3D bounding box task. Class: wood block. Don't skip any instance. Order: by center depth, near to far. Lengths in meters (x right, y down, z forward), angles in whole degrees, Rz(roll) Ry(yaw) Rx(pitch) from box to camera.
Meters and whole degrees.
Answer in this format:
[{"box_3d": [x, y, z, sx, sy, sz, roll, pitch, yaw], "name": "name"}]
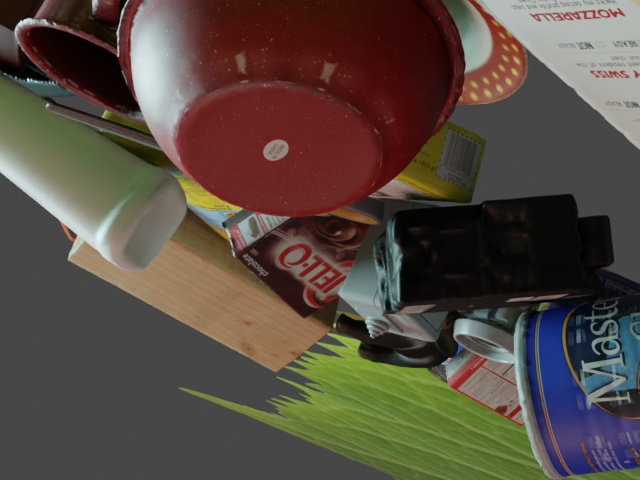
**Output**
[{"box_3d": [-0.090, 0.013, 0.891, 0.206, 0.090, 0.090, 31, 135, -19], "name": "wood block"}]

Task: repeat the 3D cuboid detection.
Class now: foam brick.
[{"box_3d": [-0.199, -0.147, 0.667, 0.053, 0.051, 0.078, 27, 164, -7], "name": "foam brick"}]

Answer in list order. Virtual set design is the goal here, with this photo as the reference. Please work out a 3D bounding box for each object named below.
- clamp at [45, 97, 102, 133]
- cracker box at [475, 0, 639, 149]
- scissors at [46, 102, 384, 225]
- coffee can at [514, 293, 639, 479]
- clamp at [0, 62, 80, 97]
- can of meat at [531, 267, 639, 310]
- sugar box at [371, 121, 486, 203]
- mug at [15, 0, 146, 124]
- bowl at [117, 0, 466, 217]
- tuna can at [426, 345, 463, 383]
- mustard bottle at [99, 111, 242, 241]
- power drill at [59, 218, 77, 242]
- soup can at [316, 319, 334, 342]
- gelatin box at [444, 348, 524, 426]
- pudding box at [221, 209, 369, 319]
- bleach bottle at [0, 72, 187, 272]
[{"box_3d": [-0.241, -0.085, 0.830, 0.120, 0.039, 0.172, -5, -157, -39], "name": "clamp"}, {"box_3d": [0.154, -0.080, 0.335, 0.213, 0.072, 0.164, 33, 163, -28], "name": "cracker box"}, {"box_3d": [-0.060, -0.042, 0.625, 0.201, 0.016, 0.096, 17, 174, -13], "name": "scissors"}, {"box_3d": [0.196, 0.080, 0.622, 0.140, 0.103, 0.102, -13, 147, 24], "name": "coffee can"}, {"box_3d": [-0.253, -0.144, 0.780, 0.210, 0.036, 0.164, 22, 163, 9], "name": "clamp"}, {"box_3d": [0.189, 0.057, 0.730, 0.084, 0.057, 0.102, 24, 163, 10], "name": "can of meat"}, {"box_3d": [0.002, -0.057, 0.644, 0.093, 0.048, 0.177, 20, 174, -43], "name": "sugar box"}, {"box_3d": [-0.096, -0.121, 0.544, 0.093, 0.081, 0.117, 25, 164, 2], "name": "mug"}, {"box_3d": [-0.016, -0.059, 0.481, 0.162, 0.055, 0.162, 4, 144, 3], "name": "bowl"}, {"box_3d": [0.148, 0.124, 1.034, 0.086, 0.033, 0.086, 23, 164, 7], "name": "tuna can"}, {"box_3d": [-0.072, -0.043, 0.793, 0.096, 0.058, 0.191, 8, 157, 34], "name": "mustard bottle"}, {"box_3d": [-0.161, -0.005, 1.044, 0.187, 0.057, 0.184, 24, 160, 5], "name": "power drill"}, {"box_3d": [-0.036, 0.075, 1.091, 0.068, 0.068, 0.102, 31, 162, -19], "name": "soup can"}, {"box_3d": [0.164, 0.112, 0.914, 0.089, 0.073, 0.030, 30, -153, -22], "name": "gelatin box"}, {"box_3d": [-0.005, 0.001, 0.778, 0.113, 0.090, 0.039, 47, -168, -49], "name": "pudding box"}, {"box_3d": [-0.208, -0.077, 0.708, 0.251, 0.068, 0.102, 35, 172, 7], "name": "bleach bottle"}]
